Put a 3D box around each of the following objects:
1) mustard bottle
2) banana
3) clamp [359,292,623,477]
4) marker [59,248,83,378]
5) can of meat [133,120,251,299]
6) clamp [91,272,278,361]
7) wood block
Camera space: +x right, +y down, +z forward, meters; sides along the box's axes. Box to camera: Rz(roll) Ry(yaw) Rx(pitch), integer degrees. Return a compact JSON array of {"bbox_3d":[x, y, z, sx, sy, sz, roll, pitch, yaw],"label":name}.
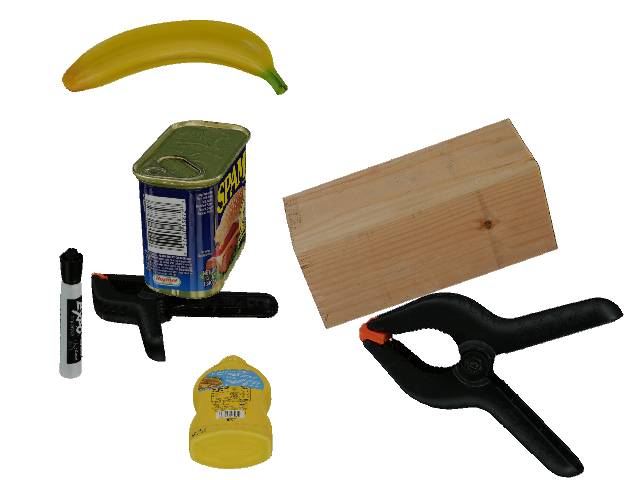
[{"bbox_3d":[-0.108,0.197,1.298,0.096,0.058,0.191,-2,27,-2],"label":"mustard bottle"},{"bbox_3d":[-0.129,-0.165,0.949,0.197,0.069,0.037,-1,-33,-4],"label":"banana"},{"bbox_3d":[0.110,0.091,0.715,0.172,0.120,0.039,5,0,19],"label":"clamp"},{"bbox_3d":[-0.211,0.062,0.902,0.020,0.121,0.020,6,27,-3],"label":"marker"},{"bbox_3d":[-0.082,-0.021,0.698,0.057,0.084,0.102,7,27,9],"label":"can of meat"},{"bbox_3d":[-0.172,0.070,1.090,0.210,0.036,0.164,11,20,33],"label":"clamp"},{"bbox_3d":[0.082,-0.014,0.906,0.206,0.091,0.090,-19,33,3],"label":"wood block"}]
